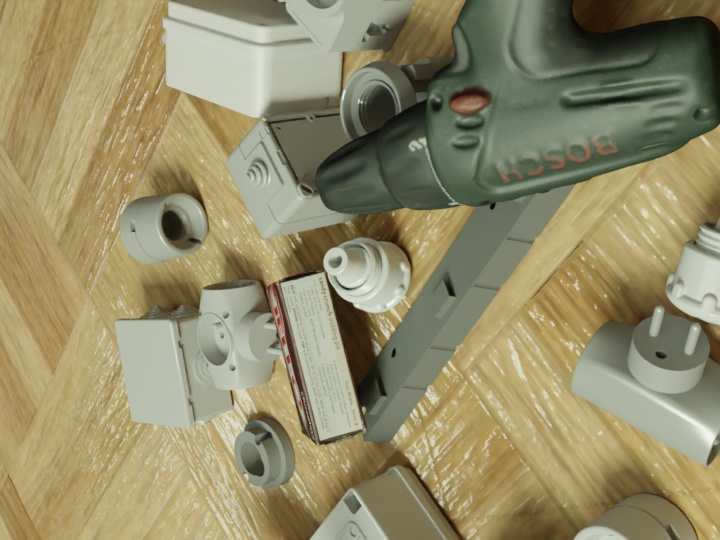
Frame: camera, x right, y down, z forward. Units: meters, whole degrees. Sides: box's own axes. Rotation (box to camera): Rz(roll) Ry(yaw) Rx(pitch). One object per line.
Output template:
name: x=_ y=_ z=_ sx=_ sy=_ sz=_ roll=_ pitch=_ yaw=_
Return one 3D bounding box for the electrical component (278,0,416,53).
electrical component: x=-0.028 y=-0.215 z=0.665 sx=0.150 sy=0.062 sz=0.089 roll=52 pitch=133 yaw=25

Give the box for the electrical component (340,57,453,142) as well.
electrical component: x=0.026 y=-0.096 z=0.642 sx=0.078 sy=0.057 sz=0.058 roll=-5 pitch=96 yaw=48

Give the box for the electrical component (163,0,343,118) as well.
electrical component: x=-0.072 y=-0.146 z=0.719 sx=0.113 sy=0.078 sz=0.057 roll=25 pitch=121 yaw=41

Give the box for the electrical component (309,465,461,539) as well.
electrical component: x=0.019 y=0.209 z=0.730 sx=0.108 sy=0.056 sz=0.108 roll=53 pitch=133 yaw=24

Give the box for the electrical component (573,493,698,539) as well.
electrical component: x=0.148 y=0.155 z=0.584 sx=0.055 sy=0.047 sz=0.055 roll=15 pitch=111 yaw=44

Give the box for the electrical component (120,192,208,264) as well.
electrical component: x=-0.155 y=-0.034 z=0.856 sx=0.047 sy=0.055 sz=0.055 roll=-8 pitch=95 yaw=44

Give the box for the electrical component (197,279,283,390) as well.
electrical component: x=-0.082 y=0.049 z=0.806 sx=0.079 sy=0.044 sz=0.077 roll=3 pitch=102 yaw=46

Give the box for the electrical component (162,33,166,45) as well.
electrical component: x=-0.130 y=-0.160 z=0.810 sx=0.061 sy=0.035 sz=0.035 roll=48 pitch=131 yaw=31

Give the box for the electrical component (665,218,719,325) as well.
electrical component: x=0.177 y=-0.007 z=0.514 sx=0.048 sy=0.048 sz=0.062 roll=27 pitch=112 yaw=40

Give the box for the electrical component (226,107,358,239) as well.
electrical component: x=-0.039 y=-0.061 z=0.692 sx=0.061 sy=0.096 sz=0.061 roll=-41 pitch=70 yaw=45

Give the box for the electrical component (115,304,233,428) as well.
electrical component: x=-0.153 y=0.079 z=0.887 sx=0.100 sy=0.048 sz=0.099 roll=-3 pitch=98 yaw=48

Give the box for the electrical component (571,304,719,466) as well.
electrical component: x=0.152 y=0.049 z=0.536 sx=0.077 sy=0.043 sz=0.079 roll=29 pitch=142 yaw=28

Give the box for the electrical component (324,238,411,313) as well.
electrical component: x=0.000 y=0.000 z=0.687 sx=0.048 sy=0.062 sz=0.048 roll=-7 pitch=76 yaw=29
